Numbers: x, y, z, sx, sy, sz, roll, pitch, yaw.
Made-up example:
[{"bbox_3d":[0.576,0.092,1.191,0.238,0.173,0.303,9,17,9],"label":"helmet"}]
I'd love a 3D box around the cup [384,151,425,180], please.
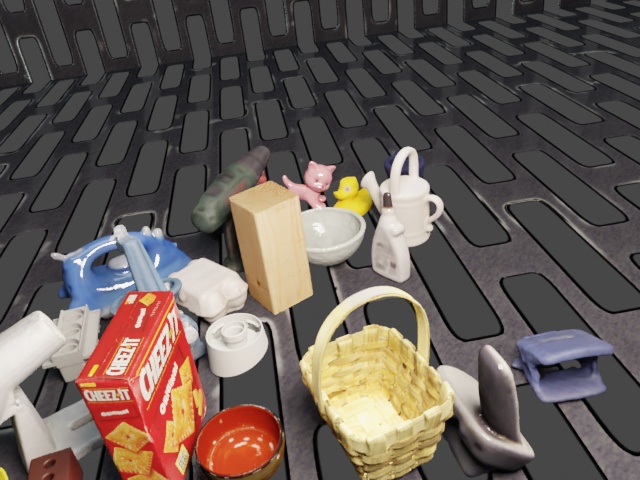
[{"bbox_3d":[0.193,-0.148,1.328,0.091,0.095,0.117,-9,32,-4],"label":"cup"}]

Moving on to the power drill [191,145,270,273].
[{"bbox_3d":[-0.156,-0.053,1.131,0.075,0.209,0.230,11,36,26],"label":"power drill"}]

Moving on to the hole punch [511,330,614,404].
[{"bbox_3d":[0.336,0.161,0.802,0.108,0.091,0.101,-9,32,-4],"label":"hole punch"}]

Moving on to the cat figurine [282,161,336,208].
[{"bbox_3d":[-0.025,-0.131,1.321,0.127,0.118,0.067,-4,32,4],"label":"cat figurine"}]

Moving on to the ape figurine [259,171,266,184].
[{"bbox_3d":[-0.147,-0.129,1.365,0.076,0.092,0.078,-1,32,9],"label":"ape figurine"}]

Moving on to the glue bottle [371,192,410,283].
[{"bbox_3d":[0.127,-0.008,1.038,0.037,0.173,0.077,-30,38,-33],"label":"glue bottle"}]

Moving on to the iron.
[{"bbox_3d":[-0.367,0.042,1.083,0.259,0.142,0.118,-25,36,-26],"label":"iron"}]

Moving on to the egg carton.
[{"bbox_3d":[-0.209,0.092,1.040,0.149,0.069,0.107,19,40,35],"label":"egg carton"}]

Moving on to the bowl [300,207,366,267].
[{"bbox_3d":[0.010,0.004,1.135,0.167,0.075,0.167,-5,32,3],"label":"bowl"}]

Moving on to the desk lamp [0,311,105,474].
[{"bbox_3d":[-0.392,0.207,0.751,0.204,0.214,0.117,-27,37,-30],"label":"desk lamp"}]

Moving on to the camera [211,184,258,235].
[{"bbox_3d":[-0.204,-0.078,1.285,0.137,0.101,0.142,-29,38,-32],"label":"camera"}]

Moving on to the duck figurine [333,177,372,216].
[{"bbox_3d":[0.070,-0.102,1.285,0.105,0.086,0.077,-28,37,-31],"label":"duck figurine"}]

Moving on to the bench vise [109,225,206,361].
[{"bbox_3d":[-0.256,0.085,0.916,0.206,0.220,0.122,12,36,28],"label":"bench vise"}]

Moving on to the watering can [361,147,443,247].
[{"bbox_3d":[0.162,-0.093,1.148,0.172,0.194,0.101,3,33,16],"label":"watering can"}]

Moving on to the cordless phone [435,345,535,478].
[{"bbox_3d":[0.198,0.183,0.703,0.094,0.185,0.147,-16,33,-14],"label":"cordless phone"}]
